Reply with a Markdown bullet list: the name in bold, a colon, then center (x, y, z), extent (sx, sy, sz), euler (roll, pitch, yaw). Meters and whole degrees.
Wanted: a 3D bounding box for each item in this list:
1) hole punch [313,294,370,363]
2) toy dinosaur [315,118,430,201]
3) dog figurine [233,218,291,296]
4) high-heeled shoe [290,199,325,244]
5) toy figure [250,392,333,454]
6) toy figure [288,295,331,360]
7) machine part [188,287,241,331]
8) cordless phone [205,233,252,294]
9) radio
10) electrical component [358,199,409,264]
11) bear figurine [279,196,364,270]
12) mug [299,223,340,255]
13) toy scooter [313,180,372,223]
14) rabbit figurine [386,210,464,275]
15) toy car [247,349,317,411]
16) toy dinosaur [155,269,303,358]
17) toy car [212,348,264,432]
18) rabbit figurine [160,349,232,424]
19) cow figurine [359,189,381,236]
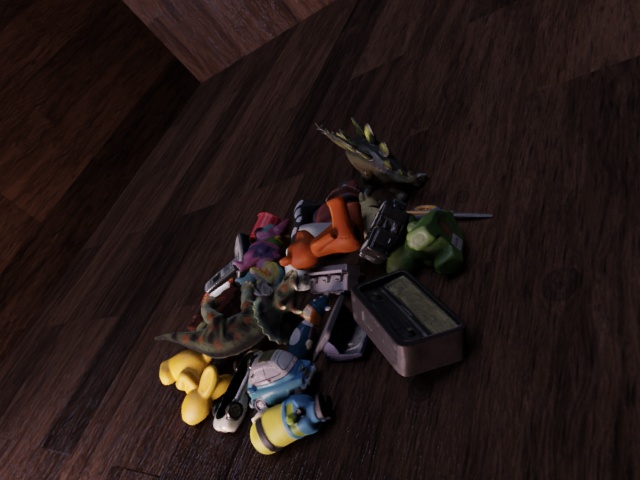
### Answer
- **hole punch**: center (0.051, 0.190, 1.112), extent (0.115, 0.092, 0.142), euler (119, 173, -56)
- **toy dinosaur**: center (0.124, -0.221, 1.393), extent (0.105, 0.198, 0.472), euler (-46, 32, -7)
- **dog figurine**: center (-0.125, 0.042, 1.452), extent (0.192, 0.108, 0.219), euler (22, 53, 26)
- **high-heeled shoe**: center (-0.065, -0.020, 1.497), extent (0.145, 0.086, 0.249), euler (-17, 38, 48)
- **toy figure**: center (-0.059, 0.352, 1.040), extent (0.180, 0.082, 0.089), euler (-26, 34, 25)
- **toy figure**: center (-0.024, 0.191, 1.176), extent (0.064, 0.057, 0.154), euler (21, 90, 33)
- **machine part**: center (-0.276, 0.199, 1.461), extent (0.179, 0.056, 0.179), euler (-36, 16, 12)
- **cordless phone**: center (-0.269, 0.078, 1.598), extent (0.184, 0.088, 0.147), euler (-37, 32, 9)
- **radio**: center (0.154, 0.145, 0.988), extent (0.131, 0.073, 0.230), euler (-15, 26, -15)
- **electrical component**: center (0.138, -0.020, 1.141), extent (0.134, 0.058, 0.115), euler (-64, 2, -11)
- **bear figurine**: center (0.000, -0.007, 1.232), extent (0.196, 0.120, 0.132), euler (-17, 75, 29)
- **mug**: center (-0.003, -0.004, 1.359), extent (0.109, 0.107, 0.081), euler (119, 157, -73)
- **toy scooter**: center (0.067, -0.092, 1.427), extent (0.135, 0.075, 0.184), euler (2, 50, 51)
- **rabbit figurine**: center (0.199, 0.009, 1.114), extent (0.170, 0.121, 0.159), euler (-40, 24, 38)
- **toy car**: center (-0.093, 0.282, 1.120), extent (0.162, 0.102, 0.109), euler (-24, 17, 30)
- **toy dinosaur**: center (-0.205, 0.211, 1.273), extent (0.405, 0.131, 0.192), euler (-29, 30, 2)
- **toy car**: center (-0.182, 0.339, 1.226), extent (0.073, 0.056, 0.202), euler (-20, 37, 45)
- **rabbit figurine**: center (-0.293, 0.357, 1.309), extent (0.162, 0.121, 0.173), euler (-24, 49, 15)
- **cow figurine**: center (0.127, -0.050, 1.296), extent (0.127, 0.085, 0.195), euler (-55, 29, -6)
